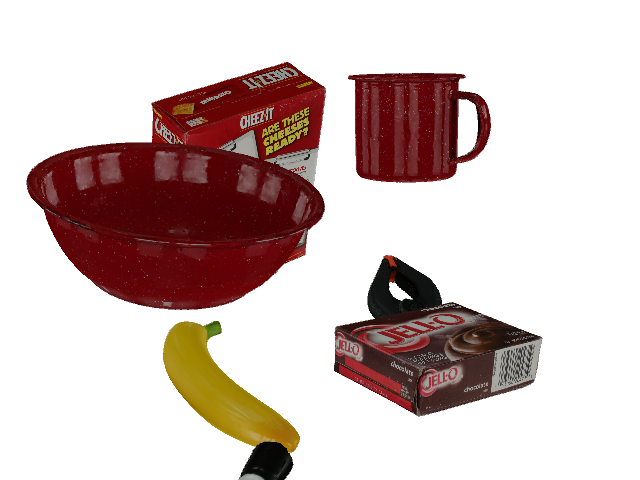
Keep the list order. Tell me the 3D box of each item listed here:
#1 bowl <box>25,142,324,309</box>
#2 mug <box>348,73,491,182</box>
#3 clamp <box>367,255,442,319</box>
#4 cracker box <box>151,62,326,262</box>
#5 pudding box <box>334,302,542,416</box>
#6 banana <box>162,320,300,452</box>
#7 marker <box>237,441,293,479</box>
[{"bbox_3d":[-0.081,-0.005,0.592,0.162,0.055,0.162,7,21,-3],"label":"bowl"},{"bbox_3d":[0.079,-0.090,0.847,0.117,0.081,0.093,5,12,28],"label":"mug"},{"bbox_3d":[0.106,0.084,1.116,0.120,0.171,0.039,2,-44,-12],"label":"clamp"},{"bbox_3d":[-0.087,-0.056,1.071,0.163,0.214,0.072,-23,47,-33],"label":"cracker box"},{"bbox_3d":[0.079,0.078,0.726,0.113,0.039,0.090,-6,18,-36],"label":"pudding box"},{"bbox_3d":[-0.082,0.109,0.848,0.069,0.037,0.198,-9,28,-21],"label":"banana"},{"bbox_3d":[-0.038,0.116,0.417,0.020,0.020,0.121,0,23,20],"label":"marker"}]
